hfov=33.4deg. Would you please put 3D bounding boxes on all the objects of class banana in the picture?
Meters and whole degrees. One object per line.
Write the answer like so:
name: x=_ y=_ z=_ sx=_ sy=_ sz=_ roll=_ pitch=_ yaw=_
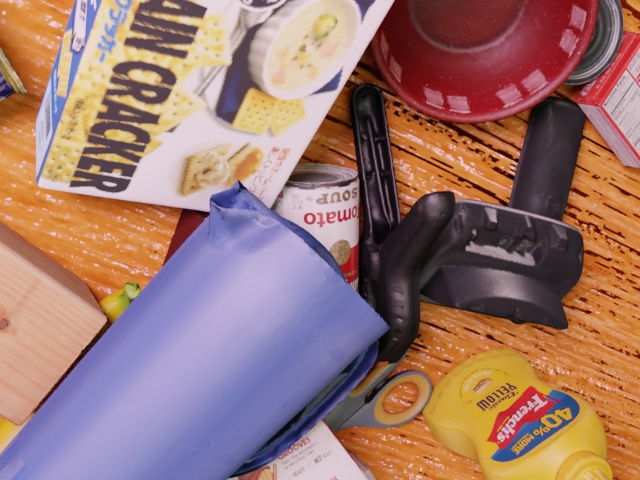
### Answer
banana: x=-0.181 y=0.102 z=0.729 sx=0.037 sy=0.069 sz=0.198 roll=39 pitch=95 yaw=14

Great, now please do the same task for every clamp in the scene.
clamp: x=0.048 y=0.002 z=0.774 sx=0.036 sy=0.164 sz=0.210 roll=-7 pitch=132 yaw=-13

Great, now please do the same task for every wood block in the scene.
wood block: x=-0.246 y=0.014 z=0.657 sx=0.206 sy=0.090 sz=0.091 roll=41 pitch=87 yaw=-28

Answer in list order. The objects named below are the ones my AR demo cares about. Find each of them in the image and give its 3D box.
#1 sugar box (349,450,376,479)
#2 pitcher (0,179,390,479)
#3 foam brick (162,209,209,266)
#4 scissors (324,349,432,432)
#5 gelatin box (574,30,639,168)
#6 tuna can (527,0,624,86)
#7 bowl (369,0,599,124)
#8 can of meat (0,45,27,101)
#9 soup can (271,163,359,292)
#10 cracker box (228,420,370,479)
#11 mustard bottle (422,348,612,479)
sugar box: x=-0.017 y=0.260 z=0.857 sx=0.176 sy=0.048 sz=0.093 roll=-36 pitch=115 yaw=-12
pitcher: x=-0.077 y=0.096 z=0.671 sx=0.149 sy=0.145 sz=0.243 roll=44 pitch=89 yaw=2
foam brick: x=-0.078 y=0.020 z=0.752 sx=0.052 sy=0.051 sz=0.078 roll=15 pitch=100 yaw=-26
scissors: x=0.014 y=0.157 z=0.854 sx=0.096 sy=0.016 sz=0.202 roll=38 pitch=90 yaw=-27
gelatin box: x=0.252 y=-0.111 z=0.855 sx=0.089 sy=0.030 sz=0.073 roll=42 pitch=78 yaw=-33
tuna can: x=0.189 y=-0.162 z=0.817 sx=0.086 sy=0.034 sz=0.086 roll=-7 pitch=109 yaw=-21
bowl: x=0.110 y=-0.165 z=0.754 sx=0.162 sy=0.055 sz=0.162 roll=-3 pitch=122 yaw=-4
can of meat: x=-0.239 y=-0.115 z=0.639 sx=0.084 sy=0.057 sz=0.102 roll=-31 pitch=115 yaw=-9
soup can: x=-0.005 y=0.001 z=0.768 sx=0.068 sy=0.069 sz=0.102 roll=-6 pitch=108 yaw=-21
cracker box: x=-0.053 y=0.193 z=0.777 sx=0.164 sy=0.072 sz=0.213 roll=-38 pitch=99 yaw=-9
mustard bottle: x=0.161 y=0.151 z=0.814 sx=0.096 sy=0.192 sz=0.058 roll=-31 pitch=116 yaw=-11
